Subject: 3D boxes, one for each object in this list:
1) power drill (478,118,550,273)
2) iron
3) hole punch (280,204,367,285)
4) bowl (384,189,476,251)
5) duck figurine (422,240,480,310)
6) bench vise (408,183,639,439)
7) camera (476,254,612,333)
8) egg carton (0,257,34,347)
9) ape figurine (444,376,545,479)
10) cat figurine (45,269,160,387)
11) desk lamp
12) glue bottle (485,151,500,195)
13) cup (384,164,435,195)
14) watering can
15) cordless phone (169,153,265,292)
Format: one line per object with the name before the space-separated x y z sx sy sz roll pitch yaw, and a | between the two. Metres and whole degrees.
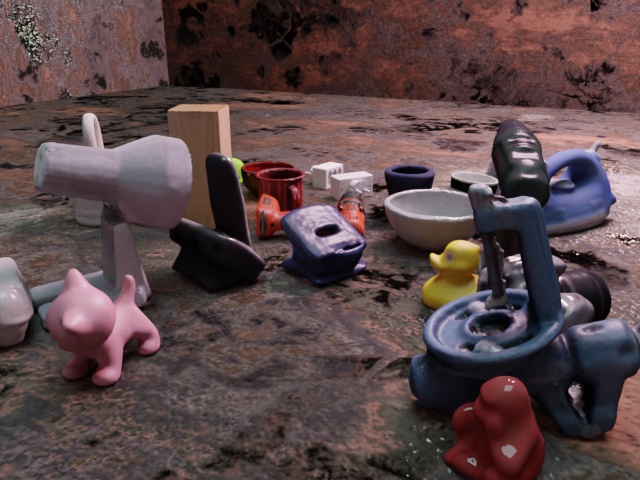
power drill | 0.272 -0.054 0.816 0.075 0.208 0.230 3 21 8
iron | 0.423 -0.095 1.020 0.259 0.141 0.118 -14 25 -33
hole punch | 0.008 0.003 0.828 0.109 0.091 0.100 -17 27 -38
bowl | 0.186 -0.027 0.933 0.167 0.075 0.167 0 21 0
duck figurine | 0.184 0.043 0.731 0.104 0.086 0.077 4 21 11
bench vise | 0.187 0.056 0.505 0.207 0.220 0.121 -3 21 -8
camera | 0.262 0.070 0.639 0.137 0.101 0.143 -5 21 -14
egg carton | -0.395 0.074 0.666 0.107 0.069 0.149 -13 24 -31
ape figurine | 0.139 0.147 0.446 0.076 0.092 0.078 1 21 3
cat figurine | -0.225 0.080 0.582 0.067 0.118 0.128 7 22 18
desk lamp | -0.262 -0.022 0.719 0.204 0.214 0.117 -15 25 -34
glue bottle | 0.361 -0.148 1.116 0.078 0.173 0.037 6 21 15
cup | 0.164 -0.090 1.073 0.091 0.095 0.117 1 21 2
watering can | -0.393 -0.132 1.036 0.173 0.194 0.100 -13 24 -31
cordless phone | -0.149 -0.036 0.797 0.147 0.185 0.094 17 27 38
